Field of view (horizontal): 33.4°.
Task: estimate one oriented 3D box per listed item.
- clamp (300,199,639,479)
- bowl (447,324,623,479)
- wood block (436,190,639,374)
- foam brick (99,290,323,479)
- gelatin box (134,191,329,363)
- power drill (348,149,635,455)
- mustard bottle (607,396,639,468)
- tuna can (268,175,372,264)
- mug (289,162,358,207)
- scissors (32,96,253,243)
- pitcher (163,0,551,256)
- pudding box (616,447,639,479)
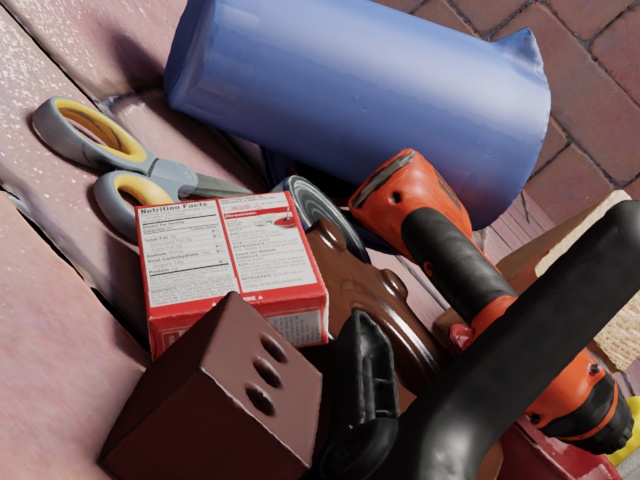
[{"bbox_3d":[0.030,0.073,0.351,0.036,0.165,0.209,45,45,-13],"label":"clamp"},{"bbox_3d":[0.122,0.128,0.668,0.162,0.055,0.162,41,13,-12],"label":"bowl"},{"bbox_3d":[0.174,0.048,0.784,0.090,0.090,0.206,49,-17,3],"label":"wood block"},{"bbox_3d":[-0.036,0.063,0.386,0.053,0.051,0.078,45,15,-11],"label":"foam brick"},{"bbox_3d":[-0.041,0.015,0.464,0.089,0.073,0.030,-112,-163,-55],"label":"gelatin box"},{"bbox_3d":[0.106,0.040,0.639,0.188,0.057,0.184,52,6,39],"label":"power drill"},{"bbox_3d":[0.268,0.215,0.808,0.191,0.096,0.058,47,16,-7],"label":"mustard bottle"},{"bbox_3d":[-0.004,0.001,0.681,0.086,0.034,0.086,46,17,-19],"label":"tuna can"},{"bbox_3d":[0.023,-0.066,0.854,0.081,0.093,0.117,-68,136,-79],"label":"mug"},{"bbox_3d":[-0.073,-0.021,0.575,0.201,0.016,0.096,28,27,-55],"label":"scissors"},{"bbox_3d":[0.019,-0.093,0.729,0.242,0.149,0.145,18,-19,-18],"label":"pitcher"},{"bbox_3d":[0.217,0.176,0.724,0.039,0.113,0.090,47,14,7],"label":"pudding box"}]
